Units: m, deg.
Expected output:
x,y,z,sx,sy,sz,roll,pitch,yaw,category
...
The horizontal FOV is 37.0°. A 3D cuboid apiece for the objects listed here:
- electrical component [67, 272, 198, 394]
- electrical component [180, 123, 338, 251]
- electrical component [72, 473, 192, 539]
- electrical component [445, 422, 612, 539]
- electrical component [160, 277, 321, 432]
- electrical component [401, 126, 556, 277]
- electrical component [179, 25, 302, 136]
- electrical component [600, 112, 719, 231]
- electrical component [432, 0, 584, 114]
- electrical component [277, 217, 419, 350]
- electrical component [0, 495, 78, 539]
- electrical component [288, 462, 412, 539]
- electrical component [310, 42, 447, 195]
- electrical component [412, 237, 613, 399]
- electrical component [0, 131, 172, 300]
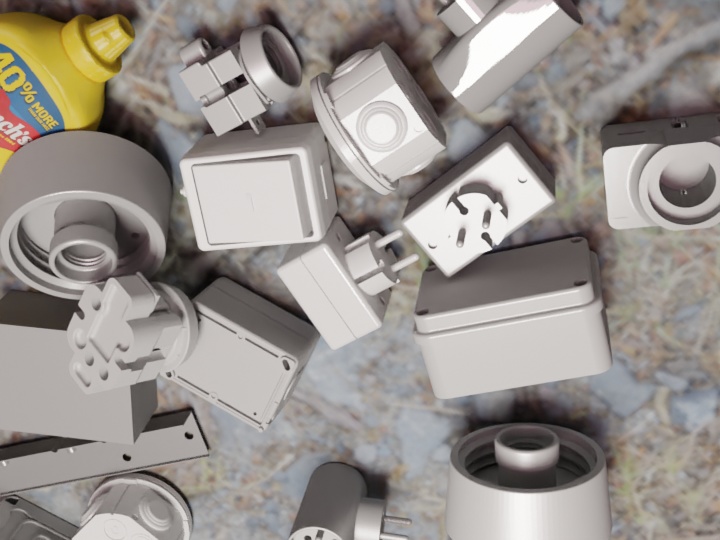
x,y,z,sx,sy,sz,roll,pitch,yaw,category
-0.138,0.038,0.666,0.058,0.057,0.078,45,120,26,electrical component
-0.068,-0.050,0.664,0.096,0.061,0.061,-5,113,12,electrical component
-0.169,0.195,0.796,0.080,0.051,0.080,4,114,8,electrical component
0.108,0.135,0.692,0.108,0.108,0.060,0,107,10,electrical component
-0.083,0.050,0.716,0.096,0.061,0.061,29,115,6,electrical component
0.069,-0.034,0.638,0.083,0.075,0.047,-37,103,22,electrical component
-0.069,-0.116,0.645,0.055,0.048,0.066,-23,108,26,electrical component
0.186,-0.057,0.619,0.089,0.055,0.050,-5,112,12,electrical component
0.070,-0.142,0.606,0.079,0.044,0.077,44,117,-12,electrical component
0.000,0.000,0.681,0.077,0.047,0.065,-28,107,21,electrical component
-0.242,0.234,0.811,0.113,0.078,0.057,29,113,-3,electrical component
-0.004,0.175,0.743,0.079,0.077,0.044,6,114,7,electrical component
0.011,-0.088,0.624,0.051,0.080,0.080,-32,105,16,electrical component
0.093,0.028,0.661,0.113,0.078,0.057,-11,114,15,electrical component
-0.171,-0.026,0.668,0.108,0.060,0.108,-6,139,-5,electrical component
